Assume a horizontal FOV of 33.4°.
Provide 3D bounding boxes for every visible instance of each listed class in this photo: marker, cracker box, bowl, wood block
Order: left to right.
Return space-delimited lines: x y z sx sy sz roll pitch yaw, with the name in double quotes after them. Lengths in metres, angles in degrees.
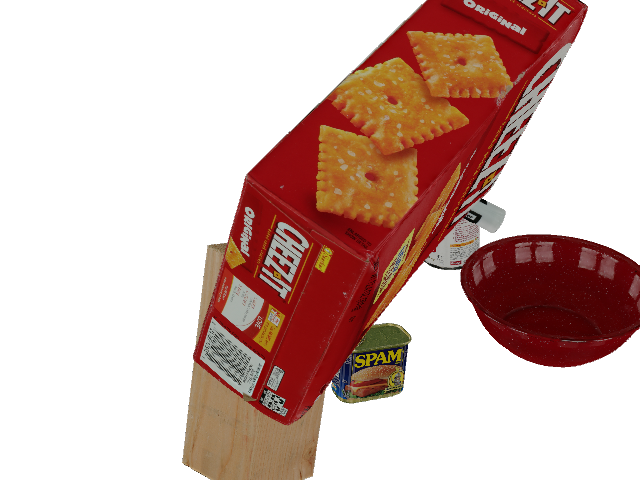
-0.053 0.110 0.958 0.090 0.206 0.090 18 16 39 "wood block"
0.036 -0.027 0.541 0.072 0.213 0.164 36 -36 10 "cracker box"
0.073 -0.040 0.751 0.121 0.020 0.020 27 -3 -6 "marker"
0.196 0.057 0.895 0.162 0.055 0.162 1 31 -1 "bowl"

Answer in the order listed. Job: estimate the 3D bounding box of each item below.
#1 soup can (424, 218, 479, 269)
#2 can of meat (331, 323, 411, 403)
0.142 -0.028 1.165 0.068 0.102 0.068 -3 33 2 "soup can"
0.066 0.164 1.421 0.102 0.084 0.057 -6 26 -22 "can of meat"
